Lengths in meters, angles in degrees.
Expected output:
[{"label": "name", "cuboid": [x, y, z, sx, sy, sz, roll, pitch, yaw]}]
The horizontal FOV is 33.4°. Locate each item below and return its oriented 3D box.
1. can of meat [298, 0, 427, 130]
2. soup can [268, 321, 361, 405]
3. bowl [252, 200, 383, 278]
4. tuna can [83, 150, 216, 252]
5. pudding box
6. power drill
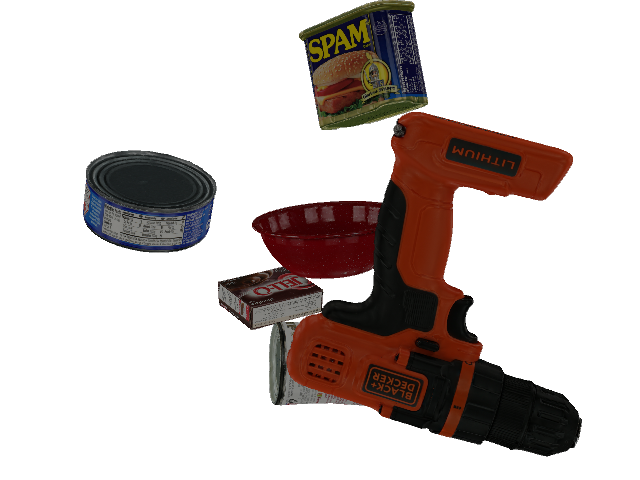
[{"label": "can of meat", "cuboid": [0.036, -0.143, 0.884, 0.102, 0.084, 0.057, -12, -3, 44]}, {"label": "soup can", "cuboid": [0.013, 0.100, 0.856, 0.102, 0.068, 0.068, 2, 0, -11]}, {"label": "bowl", "cuboid": [0.011, 0.001, 1.107, 0.162, 0.055, 0.162, -4, 13, 1]}, {"label": "tuna can", "cuboid": [-0.113, -0.026, 0.707, 0.086, 0.034, 0.086, 10, 27, -5]}, {"label": "pudding box", "cuboid": [-0.066, 0.075, 1.413, 0.113, 0.039, 0.090, -15, 27, -30]}, {"label": "power drill", "cuboid": [0.088, 0.027, 0.642, 0.184, 0.188, 0.057, 16, 8, 1]}]
